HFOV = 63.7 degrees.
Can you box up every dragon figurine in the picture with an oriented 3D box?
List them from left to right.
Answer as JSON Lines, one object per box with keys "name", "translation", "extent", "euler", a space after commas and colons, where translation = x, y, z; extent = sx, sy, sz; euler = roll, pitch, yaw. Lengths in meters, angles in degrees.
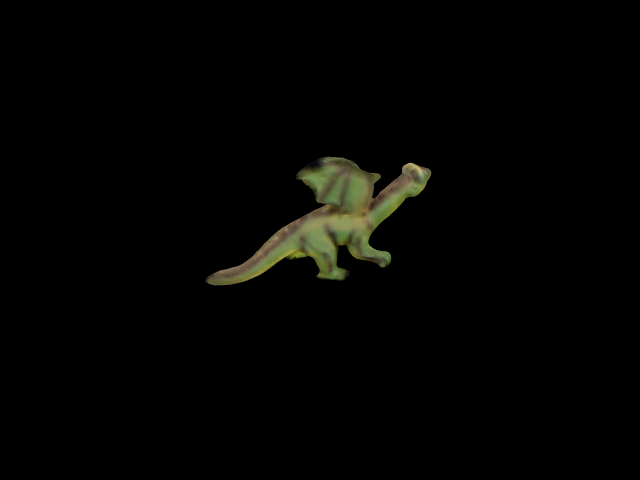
{"name": "dragon figurine", "translation": [0.003, -0.043, 0.850], "extent": [0.412, 0.237, 0.125], "euler": [-14, 45, -15]}
